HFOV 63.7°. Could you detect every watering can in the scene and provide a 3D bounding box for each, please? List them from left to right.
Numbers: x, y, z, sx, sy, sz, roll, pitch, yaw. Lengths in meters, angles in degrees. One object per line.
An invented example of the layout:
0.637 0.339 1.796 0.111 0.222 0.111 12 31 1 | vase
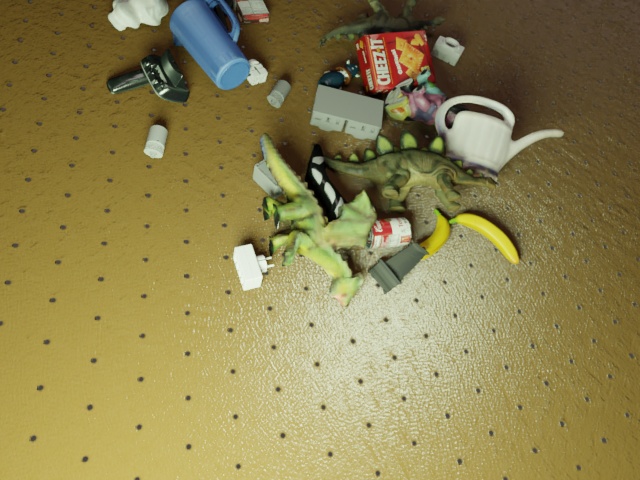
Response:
0.464 -0.255 1.371 0.347 0.225 0.104 17 -1 -2 | watering can

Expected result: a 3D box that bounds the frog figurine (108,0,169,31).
-0.514 -0.652 1.463 0.137 0.159 0.123 31 1 -3 | frog figurine

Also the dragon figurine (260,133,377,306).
0.003 -0.057 1.141 0.243 0.415 0.120 -4 -14 -15 | dragon figurine
